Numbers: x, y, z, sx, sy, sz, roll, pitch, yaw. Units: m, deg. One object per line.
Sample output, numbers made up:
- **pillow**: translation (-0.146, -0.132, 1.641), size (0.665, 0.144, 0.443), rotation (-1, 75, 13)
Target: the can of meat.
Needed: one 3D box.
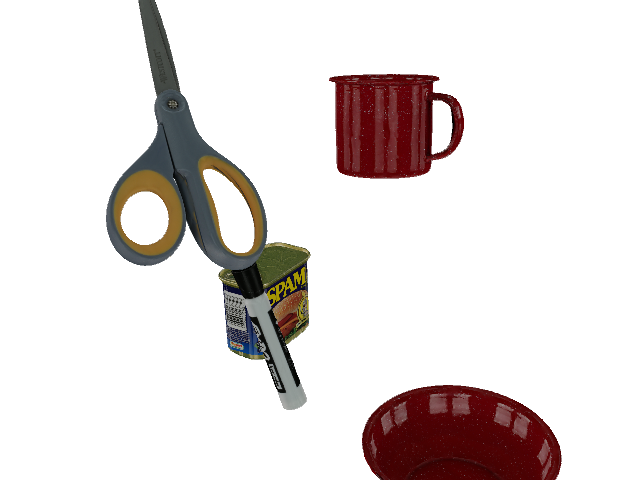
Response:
- **can of meat**: translation (-0.053, 0.061, 1.074), size (0.058, 0.084, 0.101), rotation (13, 28, 30)

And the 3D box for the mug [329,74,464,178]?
- **mug**: translation (0.065, -0.097, 0.902), size (0.117, 0.081, 0.093), rotation (5, 13, 24)

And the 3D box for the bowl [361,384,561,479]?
- **bowl**: translation (0.114, 0.188, 0.882), size (0.162, 0.055, 0.162), rotation (0, 29, 0)

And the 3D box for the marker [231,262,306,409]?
- **marker**: translation (-0.037, 0.067, 0.770), size (0.020, 0.121, 0.020), rotation (-17, 19, 6)

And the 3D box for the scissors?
- **scissors**: translation (-0.099, -0.064, 0.609), size (0.096, 0.202, 0.016), rotation (-21, -21, -26)
